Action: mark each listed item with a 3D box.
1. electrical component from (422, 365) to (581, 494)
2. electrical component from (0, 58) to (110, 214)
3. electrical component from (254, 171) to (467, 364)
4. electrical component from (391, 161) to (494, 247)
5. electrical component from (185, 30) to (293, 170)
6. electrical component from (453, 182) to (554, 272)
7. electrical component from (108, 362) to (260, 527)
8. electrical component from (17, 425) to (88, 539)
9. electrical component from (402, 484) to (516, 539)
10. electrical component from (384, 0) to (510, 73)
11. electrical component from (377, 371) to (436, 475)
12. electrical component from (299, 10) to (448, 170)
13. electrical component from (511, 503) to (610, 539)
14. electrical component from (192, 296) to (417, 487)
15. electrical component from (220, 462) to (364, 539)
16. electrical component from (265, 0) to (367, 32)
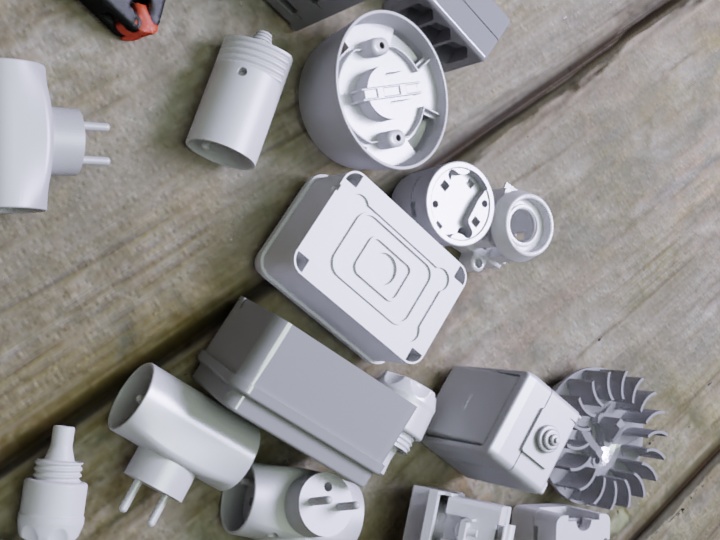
[{"bbox_3d":[0.092,0.101,0.704,0.061,0.096,0.061,40,70,-24],"label":"electrical component"},{"bbox_3d":[-0.173,-0.069,0.577,0.079,0.044,0.077,0,89,-32],"label":"electrical component"},{"bbox_3d":[0.000,0.000,0.673,0.113,0.057,0.078,41,69,-24],"label":"electrical component"},{"bbox_3d":[0.053,-0.042,0.713,0.055,0.047,0.055,1,88,-32],"label":"electrical component"},{"bbox_3d":[-0.070,-0.105,0.642,0.043,0.043,0.081,25,76,-29],"label":"electrical component"},{"bbox_3d":[0.099,-0.029,0.736,0.048,0.055,0.066,31,73,-27],"label":"electrical component"},{"bbox_3d":[-0.108,0.106,0.612,0.077,0.043,0.079,36,71,-25],"label":"electrical component"},{"bbox_3d":[-0.165,0.115,0.582,0.035,0.035,0.061,11,80,-31],"label":"electrical component"},{"bbox_3d":[0.057,0.205,0.692,0.079,0.063,0.121,36,64,-69],"label":"electrical component"},{"bbox_3d":[0.068,-0.186,0.727,0.066,0.047,0.076,43,68,-24],"label":"electrical component"},{"bbox_3d":[0.020,0.100,0.691,0.043,0.043,0.062,34,74,-26],"label":"electrical component"},{"bbox_3d":[0.011,-0.110,0.679,0.099,0.064,0.099,1,88,-32],"label":"electrical component"},{"bbox_3d":[0.135,0.211,0.751,0.050,0.056,0.089,5,86,-31],"label":"electrical component"},{"bbox_3d":[-0.034,0.072,0.635,0.113,0.078,0.057,35,83,-26],"label":"electrical component"},{"bbox_3d":[-0.031,0.140,0.638,0.077,0.079,0.044,18,67,-30],"label":"electrical component"},{"bbox_3d":[-0.003,-0.231,0.659,0.062,0.089,0.150,40,69,-24],"label":"electrical component"}]
